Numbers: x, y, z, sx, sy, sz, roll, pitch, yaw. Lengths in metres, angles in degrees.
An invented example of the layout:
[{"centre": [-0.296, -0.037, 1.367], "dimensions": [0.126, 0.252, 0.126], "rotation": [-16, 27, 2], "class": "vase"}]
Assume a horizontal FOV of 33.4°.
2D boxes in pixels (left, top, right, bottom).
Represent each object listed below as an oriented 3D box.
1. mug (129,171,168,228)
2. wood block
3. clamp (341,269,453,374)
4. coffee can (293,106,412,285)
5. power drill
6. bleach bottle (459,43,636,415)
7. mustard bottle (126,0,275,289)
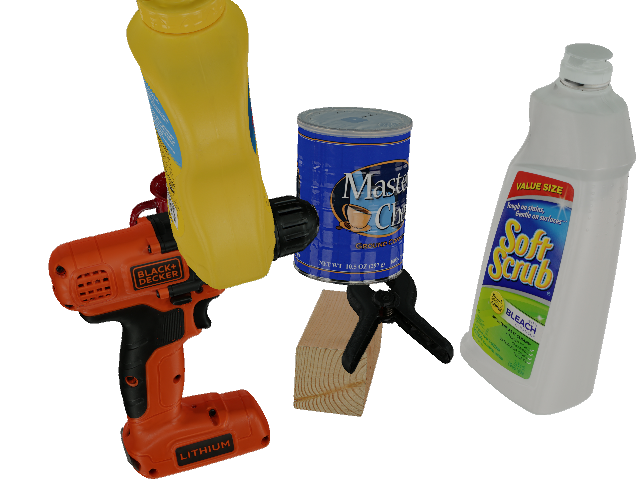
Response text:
[{"centre": [-0.143, -0.021, 1.127], "dimensions": [0.117, 0.081, 0.093], "rotation": [-11, 32, -22], "class": "mug"}, {"centre": [0.028, 0.145, 1.421], "dimensions": [0.091, 0.090, 0.206], "rotation": [6, 18, 7], "class": "wood block"}, {"centre": [0.083, 0.078, 1.187], "dimensions": [0.120, 0.171, 0.039], "rotation": [5, -43, -5], "class": "clamp"}, {"centre": [0.028, -0.043, 0.967], "dimensions": [0.103, 0.140, 0.103], "rotation": [2, 18, -1], "class": "coffee can"}, {"centre": [-0.083, 0.065, 0.745], "dimensions": [0.184, 0.188, 0.057], "rotation": [-13, 26, -13], "class": "power drill"}, {"centre": [0.153, -0.010, 0.711], "dimensions": [0.068, 0.251, 0.103], "rotation": [-16, 35, -27], "class": "bleach bottle"}, {"centre": [-0.062, -0.068, 0.549], "dimensions": [0.058, 0.096, 0.191], "rotation": [-14, -41, -7], "class": "mustard bottle"}]
